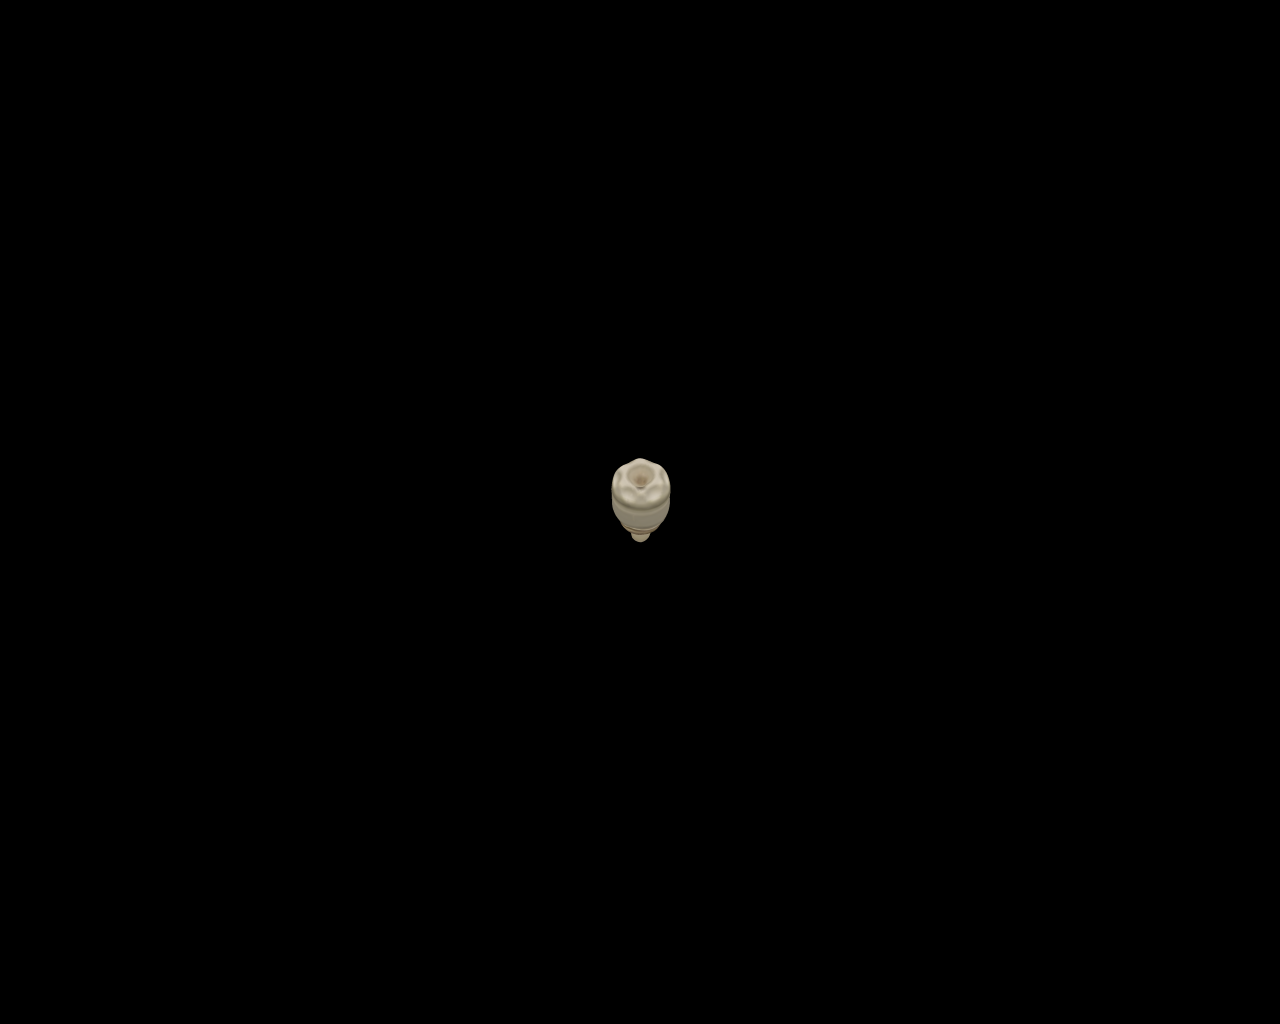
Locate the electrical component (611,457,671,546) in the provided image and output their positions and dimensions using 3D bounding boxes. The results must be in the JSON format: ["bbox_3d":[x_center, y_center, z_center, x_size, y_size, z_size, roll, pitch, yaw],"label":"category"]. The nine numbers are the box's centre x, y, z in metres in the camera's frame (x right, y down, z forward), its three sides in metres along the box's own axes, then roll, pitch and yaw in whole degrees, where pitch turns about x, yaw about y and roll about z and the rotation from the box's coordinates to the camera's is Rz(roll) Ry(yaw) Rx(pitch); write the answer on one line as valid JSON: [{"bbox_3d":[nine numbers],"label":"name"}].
[{"bbox_3d":[0.001,-0.003,0.650,0.035,0.035,0.061,0,-40,0],"label":"electrical component"}]
